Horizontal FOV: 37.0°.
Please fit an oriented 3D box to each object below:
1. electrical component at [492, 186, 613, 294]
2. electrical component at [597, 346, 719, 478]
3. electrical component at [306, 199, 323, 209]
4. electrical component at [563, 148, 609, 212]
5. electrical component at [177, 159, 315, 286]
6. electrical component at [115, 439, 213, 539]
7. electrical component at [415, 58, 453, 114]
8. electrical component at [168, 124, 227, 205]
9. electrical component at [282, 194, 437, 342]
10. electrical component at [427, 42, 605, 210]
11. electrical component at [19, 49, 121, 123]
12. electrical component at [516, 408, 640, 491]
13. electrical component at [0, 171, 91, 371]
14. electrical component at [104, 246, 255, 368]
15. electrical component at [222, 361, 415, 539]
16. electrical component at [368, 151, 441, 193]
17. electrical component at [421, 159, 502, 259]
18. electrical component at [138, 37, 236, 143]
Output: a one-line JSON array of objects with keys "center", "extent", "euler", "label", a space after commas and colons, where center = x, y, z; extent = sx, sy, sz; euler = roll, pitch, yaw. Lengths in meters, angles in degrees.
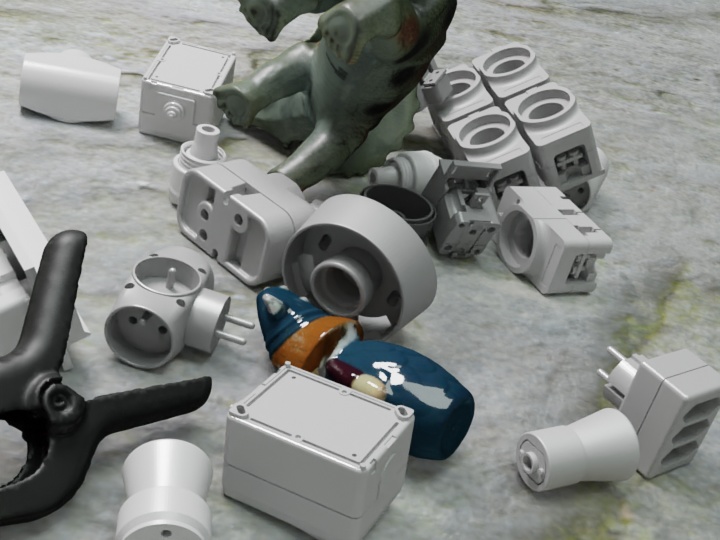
[{"center": [0.147, -0.025, 0.856], "extent": [0.056, 0.050, 0.089], "euler": [-2, 34, -28], "label": "electrical component"}, {"center": [0.181, 0.079, 0.684], "extent": [0.047, 0.065, 0.077], "euler": [-10, 39, -37], "label": "electrical component"}, {"center": [-0.029, -0.033, 0.795], "extent": [0.078, 0.040, 0.040], "euler": [23, 31, 12], "label": "electrical component"}, {"center": [0.182, -0.090, 0.987], "extent": [0.079, 0.044, 0.077], "euler": [24, 31, 14], "label": "electrical component"}, {"center": [-0.077, -0.036, 0.764], "extent": [0.095, 0.053, 0.059], "euler": [36, 36, 31], "label": "electrical component"}, {"center": [-0.093, 0.115, 0.514], "extent": [0.045, 0.045, 0.055], "euler": [9, 31, -13], "label": "electrical component"}, {"center": [0.038, -0.180, 0.978], "extent": [0.078, 0.057, 0.058], "euler": [2, 43, 40], "label": "electrical component"}, {"center": [-0.119, -0.078, 0.805], "extent": [0.043, 0.062, 0.043], "euler": [12, 30, -7], "label": "electrical component"}, {"center": [0.000, 0.000, 0.702], "extent": [0.099, 0.099, 0.064], "euler": [26, 38, 17], "label": "electrical component"}, {"center": [0.131, -0.134, 0.973], "extent": [0.105, 0.060, 0.186], "euler": [-23, 36, 1], "label": "electrical component"}, {"center": [-0.241, -0.160, 0.901], "extent": [0.077, 0.044, 0.079], "euler": [8, 31, -14], "label": "electrical component"}, {"center": [0.126, 0.108, 0.635], "extent": [0.065, 0.044, 0.044], "euler": [-6, 36, -26], "label": "electrical component"}, {"center": [-0.213, 0.000, 0.627], "extent": [0.063, 0.078, 0.121], "euler": [-25, 45, -19], "label": "electrical component"}, {"center": [-0.104, 0.027, 0.656], "extent": [0.079, 0.044, 0.077], "euler": [18, 30, 2], "label": "electrical component"}, {"center": [-0.028, 0.097, 0.566], "extent": [0.096, 0.061, 0.062], "euler": [19, 29, 21], "label": "electrical component"}, {"center": [0.037, -0.077, 0.898], "extent": [0.062, 0.043, 0.043], "euler": [-5, 36, -29], "label": "electrical component"}, {"center": [0.079, -0.047, 0.844], "extent": [0.042, 0.081, 0.063], "euler": [3, 55, -22], "label": "electrical component"}, {"center": [-0.148, -0.144, 0.911], "extent": [0.062, 0.061, 0.096], "euler": [14, 38, -1], "label": "electrical component"}]
